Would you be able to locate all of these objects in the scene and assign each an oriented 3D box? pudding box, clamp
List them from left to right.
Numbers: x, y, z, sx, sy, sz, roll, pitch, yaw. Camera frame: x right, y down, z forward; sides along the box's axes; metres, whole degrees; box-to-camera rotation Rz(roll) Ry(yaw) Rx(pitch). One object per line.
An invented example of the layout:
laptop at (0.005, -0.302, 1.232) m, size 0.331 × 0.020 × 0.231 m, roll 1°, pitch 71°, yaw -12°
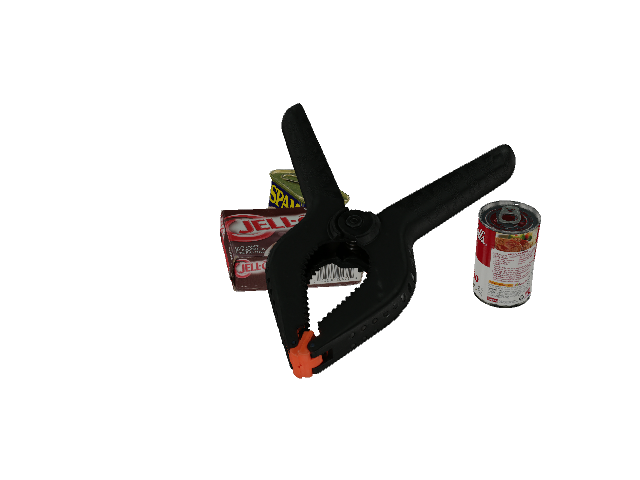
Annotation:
pudding box at (-0.026, 0.005, 0.920) m, size 0.113 × 0.039 × 0.090 m, roll -1°, pitch 28°, yaw -12°
clamp at (0.015, -0.007, 0.686) m, size 0.165 × 0.209 × 0.036 m, roll 18°, pitch -35°, yaw 20°

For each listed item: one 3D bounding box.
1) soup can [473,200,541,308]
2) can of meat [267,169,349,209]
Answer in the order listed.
soup can at (0.207, 0.016, 1.190) m, size 0.068 × 0.102 × 0.068 m, roll 0°, pitch 32°, yaw 0°
can of meat at (-0.018, -0.019, 1.116) m, size 0.057 × 0.084 × 0.102 m, roll -2°, pitch 22°, yaw -29°
